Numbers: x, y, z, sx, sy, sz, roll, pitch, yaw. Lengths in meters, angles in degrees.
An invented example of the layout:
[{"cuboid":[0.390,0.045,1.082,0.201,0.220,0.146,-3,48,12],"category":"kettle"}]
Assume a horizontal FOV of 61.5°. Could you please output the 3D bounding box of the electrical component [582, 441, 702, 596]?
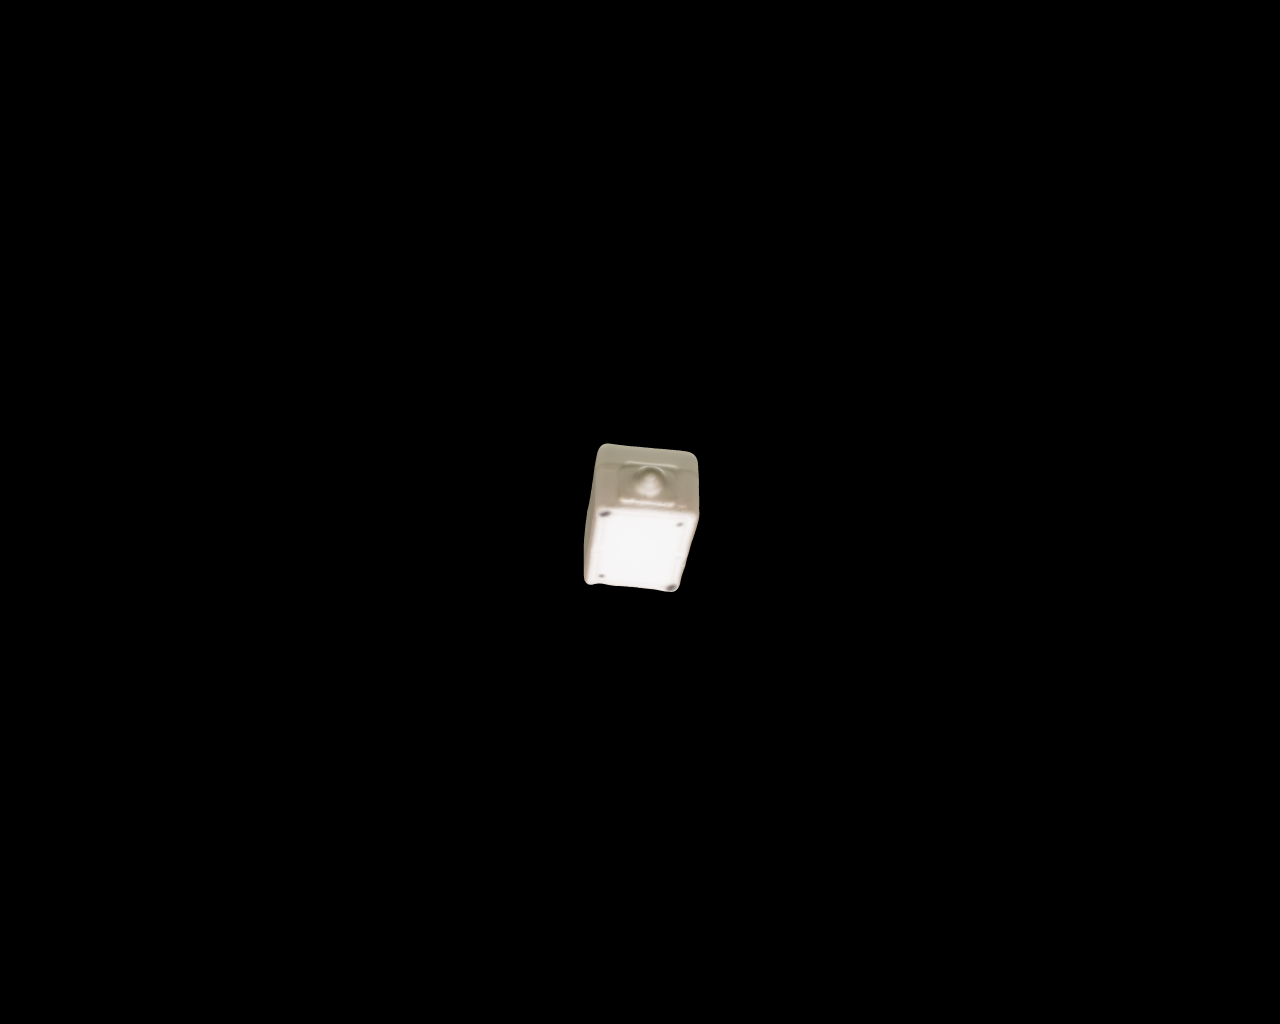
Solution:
[{"cuboid":[0.001,-0.003,0.650,0.062,0.061,0.096,5,-40,-6],"category":"electrical component"}]
